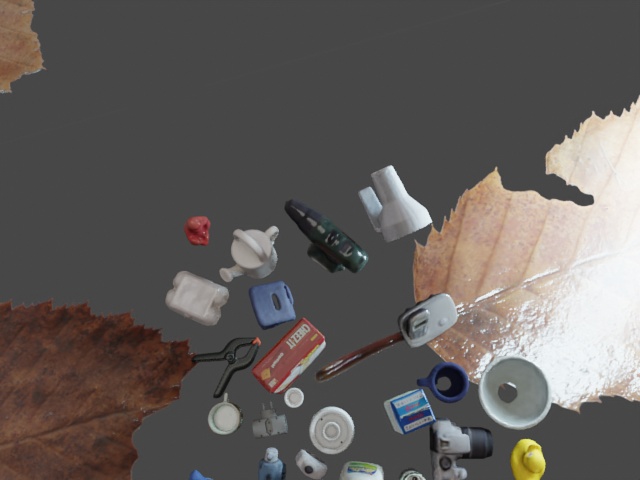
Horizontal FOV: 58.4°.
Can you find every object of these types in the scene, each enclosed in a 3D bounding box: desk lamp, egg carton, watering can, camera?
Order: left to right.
[{"bbox_3d":[-0.306,0.147,1.429,0.150,0.069,0.107,21,76,8],"label":"egg carton"},{"bbox_3d":[-0.168,0.033,1.392,0.101,0.194,0.173,20,76,8],"label":"watering can"},{"bbox_3d":[0.175,-0.081,1.402,0.118,0.213,0.203,-25,75,-5],"label":"desk lamp"},{"bbox_3d":[0.321,0.478,1.298,0.136,0.101,0.143,0,74,2],"label":"camera"}]

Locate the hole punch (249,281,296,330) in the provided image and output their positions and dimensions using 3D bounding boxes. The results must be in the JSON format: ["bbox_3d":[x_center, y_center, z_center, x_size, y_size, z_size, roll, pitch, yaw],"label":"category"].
[{"bbox_3d":[-0.116,0.156,1.409,0.101,0.091,0.108,-19,74,-3],"label":"hole punch"}]

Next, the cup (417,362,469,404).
[{"bbox_3d":[0.281,0.336,1.343,0.117,0.095,0.092,-2,74,2],"label":"cup"}]

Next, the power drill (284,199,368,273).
[{"bbox_3d":[0.013,0.005,1.386,0.229,0.208,0.076,36,79,11],"label":"power drill"}]

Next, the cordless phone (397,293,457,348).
[{"bbox_3d":[0.257,0.179,1.341,0.147,0.185,0.094,-33,75,-7],"label":"cordless phone"}]

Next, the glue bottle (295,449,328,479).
[{"bbox_3d":[-0.022,0.500,1.266,0.078,0.173,0.037,33,78,11],"label":"glue bottle"}]

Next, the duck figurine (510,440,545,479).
[{"bbox_3d":[0.477,0.507,1.292,0.077,0.086,0.104,10,75,5],"label":"duck figurine"}]

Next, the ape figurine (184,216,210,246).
[{"bbox_3d":[-0.317,-0.031,1.468,0.076,0.092,0.078,38,79,12],"label":"ape figurine"}]

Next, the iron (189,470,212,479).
[{"bbox_3d":[-0.237,0.639,1.250,0.119,0.141,0.258,-43,77,-9],"label":"iron"}]

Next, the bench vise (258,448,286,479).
[{"bbox_3d":[-0.128,0.564,1.227,0.121,0.220,0.207,-14,74,-2],"label":"bench vise"}]

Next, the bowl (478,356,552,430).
[{"bbox_3d":[0.447,0.357,1.342,0.167,0.075,0.167,0,74,2],"label":"bowl"}]
